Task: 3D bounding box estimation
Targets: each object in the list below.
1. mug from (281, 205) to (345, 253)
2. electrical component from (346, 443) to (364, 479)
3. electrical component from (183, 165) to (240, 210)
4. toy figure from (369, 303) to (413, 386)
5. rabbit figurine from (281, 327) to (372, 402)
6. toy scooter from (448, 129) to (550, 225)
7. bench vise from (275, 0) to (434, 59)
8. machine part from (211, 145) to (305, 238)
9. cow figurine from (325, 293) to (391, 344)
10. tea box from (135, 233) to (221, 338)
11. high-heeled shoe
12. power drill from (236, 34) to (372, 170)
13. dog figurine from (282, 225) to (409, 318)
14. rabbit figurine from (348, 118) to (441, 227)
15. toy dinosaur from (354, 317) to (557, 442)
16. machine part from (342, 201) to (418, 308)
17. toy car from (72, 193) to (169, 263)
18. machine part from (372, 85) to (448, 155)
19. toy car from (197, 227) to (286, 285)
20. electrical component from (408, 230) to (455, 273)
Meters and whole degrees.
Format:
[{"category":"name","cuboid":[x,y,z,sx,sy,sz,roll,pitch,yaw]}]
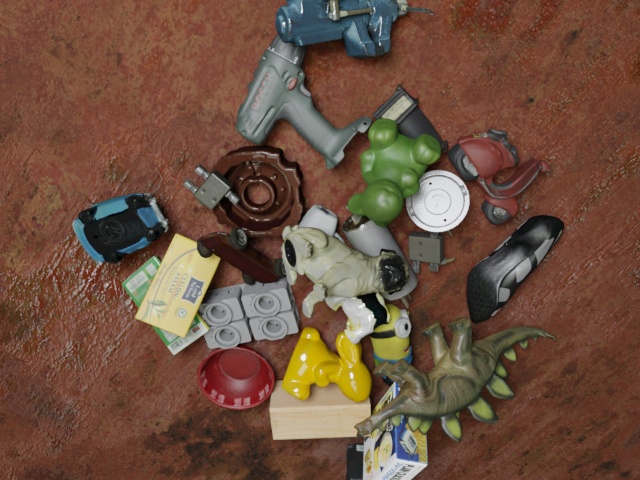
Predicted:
[{"category":"mug","cuboid":[-0.002,-0.003,0.990,0.109,0.081,0.107,26,105,-2]},{"category":"electrical component","cuboid":[0.116,0.522,1.196,0.115,0.134,0.058,4,117,0]},{"category":"electrical component","cuboid":[-0.187,-0.084,0.931,0.094,0.021,0.063,39,112,-12]},{"category":"toy figure","cuboid":[0.142,0.214,1.086,0.089,0.082,0.179,-4,117,0]},{"category":"rabbit figurine","cuboid":[0.029,0.255,1.087,0.173,0.122,0.162,25,91,11]},{"category":"toy scooter","cuboid":[0.317,-0.124,0.932,0.135,0.075,0.183,-34,113,15]},{"category":"bench vise","cuboid":[0.032,-0.386,0.785,0.224,0.129,0.240,-13,110,-11]},{"category":"machine part","cuboid":[-0.111,-0.086,0.967,0.179,0.056,0.179,1,115,3]},{"category":"cow figurine","cuboid":[0.058,0.103,1.023,0.098,0.068,0.167,-32,83,6]},{"category":"tea box","cuboid":[-0.260,0.085,0.996,0.098,0.068,0.169,23,76,-10]},{"category":"high-heeled shoe","cuboid":[0.373,0.057,1.033,0.145,0.086,0.248,-16,139,-26]},{"category":"power drill","cuboid":[-0.015,-0.232,0.886,0.207,0.086,0.232,34,102,-18]},{"category":"dog figurine","cuboid":[0.045,0.031,0.928,0.190,0.121,0.172,-16,79,-27]},{"category":"rabbit figurine","cuboid":[0.102,-0.092,0.882,0.121,0.170,0.159,28,139,-4]},{"category":"toy dinosaur","cuboid":[0.267,0.250,1.019,0.471,0.105,0.198,-28,92,-20]},{"category":"machine part","cuboid":[0.113,0.026,1.003,0.079,0.079,0.243,-28,110,13]},{"category":"toy car","cuboid":[-0.349,-0.035,0.968,0.162,0.103,0.109,-24,111,8]},{"category":"machine part","cuboid":[0.161,-0.192,0.925,0.139,0.039,0.084,40,101,-13]},{"category":"toy car","cuboid":[-0.138,0.028,0.978,0.089,0.053,0.202,-12,149,28]},{"category":"electrical component","cuboid":[0.210,0.014,1.016,0.078,0.045,0.102,2,115,32]}]
